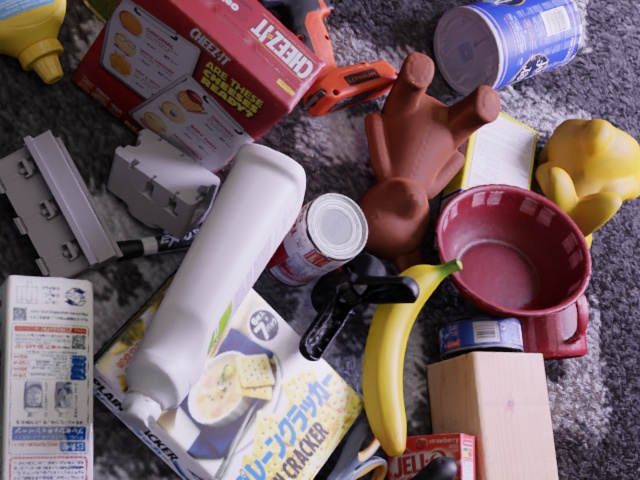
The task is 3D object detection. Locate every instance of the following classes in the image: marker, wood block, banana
[{"bbox_3d":[-0.139,0.002,1.006,0.120,0.020,0.020,-10,79,-31],"label":"marker"},{"bbox_3d":[0.175,0.222,1.064,0.090,0.090,0.206,4,72,-26],"label":"wood block"},{"bbox_3d":[0.073,0.102,0.998,0.037,0.070,0.197,34,68,-42],"label":"banana"}]

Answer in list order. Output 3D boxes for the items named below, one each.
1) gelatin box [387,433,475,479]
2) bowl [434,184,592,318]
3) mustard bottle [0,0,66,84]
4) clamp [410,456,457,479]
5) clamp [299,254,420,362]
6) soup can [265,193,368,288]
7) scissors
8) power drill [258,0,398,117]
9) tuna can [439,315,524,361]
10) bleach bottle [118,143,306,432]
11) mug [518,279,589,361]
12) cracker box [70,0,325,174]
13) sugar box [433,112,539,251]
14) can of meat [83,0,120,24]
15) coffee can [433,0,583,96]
[{"bbox_3d":[0.105,0.225,1.025,0.030,0.089,0.073,21,65,-47],"label":"gelatin box"},{"bbox_3d":[0.188,0.022,1.077,0.162,0.055,0.162,6,54,-8],"label":"bowl"},{"bbox_3d":[-0.288,-0.230,0.976,0.096,0.058,0.191,-29,89,-32],"label":"mustard bottle"},{"bbox_3d":[0.042,0.294,0.968,0.210,0.036,0.164,-21,121,-6],"label":"clamp"},{"bbox_3d":[0.022,0.058,1.009,0.120,0.171,0.039,-28,103,-5],"label":"clamp"},{"bbox_3d":[-0.007,0.001,1.029,0.068,0.102,0.068,9,70,-26],"label":"soup can"},{"bbox_3d":[0.010,0.210,0.958,0.201,0.016,0.096,2,104,-58],"label":"scissors"},{"bbox_3d":[0.011,-0.236,1.142,0.184,0.057,0.188,-23,83,-28],"label":"power drill"},{"bbox_3d":[0.165,0.104,1.099,0.086,0.086,0.034,6,70,-27],"label":"tuna can"},{"bbox_3d":[-0.094,0.043,0.889,0.068,0.103,0.250,24,59,7],"label":"bleach bottle"},{"bbox_3d":[0.246,0.085,1.133,0.093,0.117,0.081,1,79,-25],"label":"mug"},{"bbox_3d":[-0.115,-0.151,0.952,0.164,0.214,0.072,41,60,-11],"label":"cracker box"},{"bbox_3d":[0.185,-0.056,1.185,0.093,0.048,0.176,22,69,-21],"label":"sugar box"},{"bbox_3d":[-0.167,-0.238,1.046,0.102,0.058,0.083,44,56,-10],"label":"can of meat"},{"bbox_3d":[0.215,-0.231,1.222,0.140,0.103,0.103,-23,86,-32],"label":"coffee can"}]
